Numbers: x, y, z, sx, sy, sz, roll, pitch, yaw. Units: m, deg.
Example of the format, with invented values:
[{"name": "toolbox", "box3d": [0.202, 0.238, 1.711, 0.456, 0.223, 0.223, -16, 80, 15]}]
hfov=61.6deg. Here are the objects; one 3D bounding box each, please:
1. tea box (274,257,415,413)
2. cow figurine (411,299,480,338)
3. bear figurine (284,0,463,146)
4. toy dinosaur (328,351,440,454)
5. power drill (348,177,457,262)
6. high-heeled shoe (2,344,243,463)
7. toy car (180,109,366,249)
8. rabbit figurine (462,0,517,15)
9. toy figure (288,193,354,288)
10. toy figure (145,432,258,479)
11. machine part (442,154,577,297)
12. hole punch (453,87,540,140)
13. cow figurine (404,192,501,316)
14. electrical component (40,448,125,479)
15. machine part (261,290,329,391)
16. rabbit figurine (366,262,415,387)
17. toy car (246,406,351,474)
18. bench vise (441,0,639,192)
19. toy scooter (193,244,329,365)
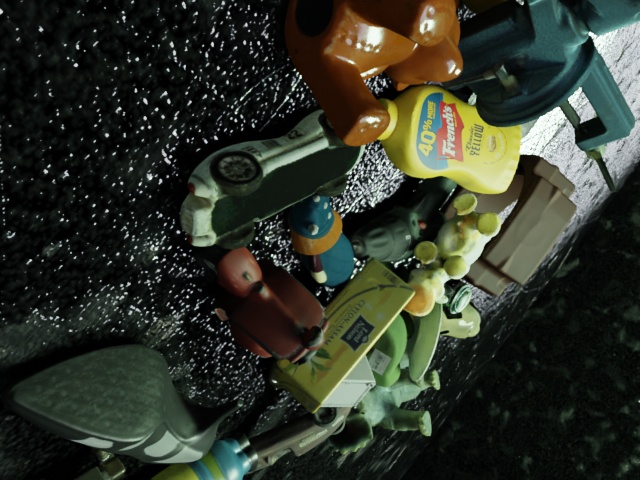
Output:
[{"name": "tea box", "box3d": [0.026, 0.112, 0.626, 0.169, 0.068, 0.098, -47, 169, -20]}, {"name": "cow figurine", "box3d": [0.204, 0.139, 0.964, 0.195, 0.127, 0.085, 10, 114, -27]}, {"name": "bear figurine", "box3d": [0.068, -0.153, 0.433, 0.196, 0.132, 0.120, -6, 138, -48]}, {"name": "toy dinosaur", "box3d": [0.107, 0.263, 0.965, 0.404, 0.192, 0.131, 0, 81, -72]}, {"name": "power drill", "box3d": [0.139, -0.061, 0.694, 0.232, 0.086, 0.207, 3, 115, -60]}, {"name": "high-heeled shoe", "box3d": [-0.184, 0.165, 0.489, 0.145, 0.086, 0.248, -33, 143, 26]}, {"name": "toy car", "box3d": [-0.033, -0.057, 0.457, 0.202, 0.056, 0.073, -30, 151, -36]}, {"name": "rabbit figurine", "box3d": [0.189, -0.284, 0.490, 0.162, 0.122, 0.173, -19, 155, -44]}, {"name": "toy figure", "box3d": [0.000, 0.000, 0.568, 0.058, 0.064, 0.154, -15, 144, 6]}, {"name": "toy figure", "box3d": [-0.157, 0.290, 0.632, 0.180, 0.082, 0.089, -27, 130, -34]}, {"name": "machine part", "box3d": [0.266, -0.027, 0.806, 0.201, 0.087, 0.201, -54, -164, 2]}, {"name": "hole punch", "box3d": [0.226, -0.203, 0.682, 0.115, 0.092, 0.142, 35, 94, -33]}, {"name": "cow figurine", "box3d": [0.163, 0.026, 0.702, 0.167, 0.068, 0.098, -52, 162, 2]}, {"name": "electrical component", "box3d": [-0.227, 0.225, 0.489, 0.102, 0.045, 0.078, -28, 171, -37]}, {"name": "machine part", "box3d": [-0.035, 0.128, 0.683, 0.084, 0.039, 0.138, -18, 135, -60]}, {"name": "rabbit figurine", "box3d": [0.089, 0.098, 0.796, 0.170, 0.121, 0.158, -45, 150, -56]}, {"name": "toy car", "box3d": [-0.046, 0.278, 0.749, 0.202, 0.053, 0.089, -22, 149, -3]}, {"name": "bench vise", "box3d": [0.238, -0.163, 0.504, 0.240, 0.224, 0.129, 39, 47, -32]}, {"name": "toy scooter", "box3d": [-0.042, 0.071, 0.501, 0.075, 0.135, 0.183, -47, 153, -17]}]
